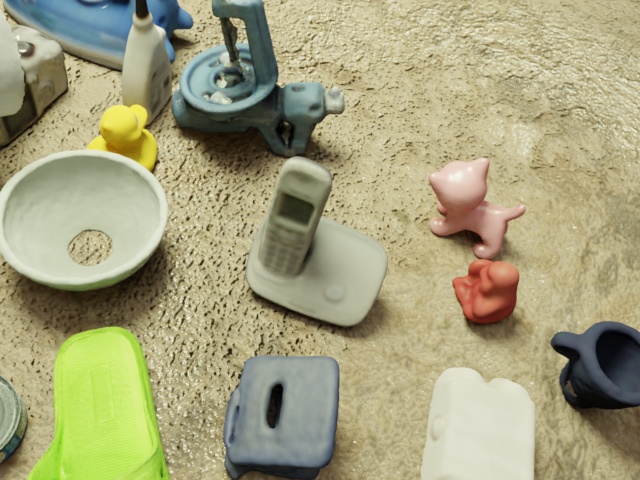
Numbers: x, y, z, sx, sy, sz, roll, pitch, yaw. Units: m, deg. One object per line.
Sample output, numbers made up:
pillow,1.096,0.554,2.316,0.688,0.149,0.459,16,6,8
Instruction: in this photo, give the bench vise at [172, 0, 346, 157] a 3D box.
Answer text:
bench vise,-0.071,-0.209,0.686,0.208,0.219,0.121,-6,59,-17

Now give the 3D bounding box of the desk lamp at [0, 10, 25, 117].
desk lamp,-0.390,-0.121,0.554,0.204,0.213,0.117,-36,72,-30

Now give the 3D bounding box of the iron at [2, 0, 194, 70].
iron,-0.304,-0.328,0.753,0.258,0.141,0.118,15,56,-4

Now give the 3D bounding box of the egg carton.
egg carton,0.156,0.203,0.567,0.107,0.069,0.150,17,55,-2

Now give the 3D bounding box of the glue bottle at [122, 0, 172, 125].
glue bottle,-0.209,-0.223,0.689,0.037,0.173,0.078,23,55,2

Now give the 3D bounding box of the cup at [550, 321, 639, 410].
cup,0.293,0.143,0.625,0.117,0.095,0.092,22,55,1

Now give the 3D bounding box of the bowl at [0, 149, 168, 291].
bowl,-0.244,-0.011,0.603,0.167,0.074,0.167,7,57,-10

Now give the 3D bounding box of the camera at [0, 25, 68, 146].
camera,-0.398,-0.204,0.674,0.136,0.101,0.143,26,56,4

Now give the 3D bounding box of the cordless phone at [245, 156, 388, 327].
cordless phone,0.005,0.002,0.590,0.147,0.185,0.094,19,55,-1

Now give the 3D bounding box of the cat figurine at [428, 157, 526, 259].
cat figurine,0.190,-0.049,0.709,0.127,0.117,0.067,26,55,4

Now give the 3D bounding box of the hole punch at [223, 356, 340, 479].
hole punch,-0.036,0.164,0.532,0.101,0.091,0.108,11,56,-7

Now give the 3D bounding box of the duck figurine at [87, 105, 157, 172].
duck figurine,-0.235,-0.114,0.666,0.077,0.086,0.105,29,56,6

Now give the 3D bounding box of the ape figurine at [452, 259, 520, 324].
ape figurine,0.198,0.054,0.660,0.076,0.092,0.078,31,56,7
